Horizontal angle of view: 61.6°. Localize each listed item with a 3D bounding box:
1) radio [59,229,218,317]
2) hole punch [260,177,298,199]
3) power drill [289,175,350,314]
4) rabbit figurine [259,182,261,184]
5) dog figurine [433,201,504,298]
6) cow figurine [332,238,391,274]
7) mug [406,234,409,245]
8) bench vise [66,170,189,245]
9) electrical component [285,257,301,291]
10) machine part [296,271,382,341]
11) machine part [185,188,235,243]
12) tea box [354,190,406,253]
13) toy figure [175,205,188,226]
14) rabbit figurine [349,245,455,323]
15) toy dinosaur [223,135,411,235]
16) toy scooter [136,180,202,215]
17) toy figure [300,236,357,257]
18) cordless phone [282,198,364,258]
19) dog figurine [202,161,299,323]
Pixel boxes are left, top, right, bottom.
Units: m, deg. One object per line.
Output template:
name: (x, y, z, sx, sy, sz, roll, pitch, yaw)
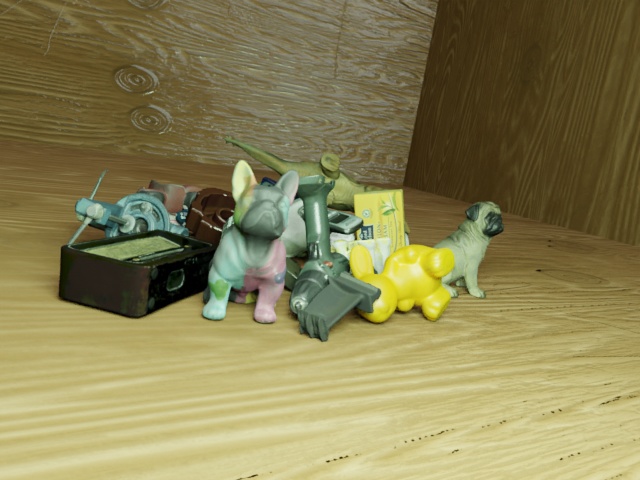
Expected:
radio: (-0.251, 0.040, 0.788, 0.131, 0.073, 0.229, 12, 12, 16)
hole punch: (-0.105, -0.069, 1.217, 0.116, 0.142, 0.092, 20, 26, -10)
power drill: (-0.008, 0.003, 0.857, 0.086, 0.207, 0.232, -14, -2, 17)
rabbit figurine: (-0.214, -0.079, 1.337, 0.159, 0.121, 0.170, 12, 26, 31)
dog figurine: (0.272, 0.009, 1.086, 0.172, 0.190, 0.121, 2, 13, -26)
cow figurine: (0.057, 0.046, 1.016, 0.068, 0.098, 0.167, -6, 0, -44)
mug: (0.139, 0.025, 1.187, 0.107, 0.080, 0.109, -1, 3, -2)
bench vise: (-0.353, -0.037, 0.935, 0.224, 0.129, 0.240, 28, -3, 10)
electrical component: (-0.058, 0.062, 0.929, 0.078, 0.045, 0.102, 39, 17, 2)
machine part: (0.025, 0.089, 0.756, 0.084, 0.039, 0.139, 31, 40, 25)
machine part: (-0.187, -0.034, 1.093, 0.179, 0.056, 0.179, 23, 29, -14)
tea box: (0.125, -0.015, 1.094, 0.098, 0.169, 0.068, -5, 9, 11)
toy figure: (-0.249, -0.036, 1.214, 0.154, 0.057, 0.064, 8, 26, -15)
rabbit figurine: (0.113, 0.066, 0.863, 0.163, 0.121, 0.173, 29, 41, 32)
toy dinosaur: (0.004, -0.125, 1.201, 0.471, 0.105, 0.199, 28, -5, -16)
toy scooter: (-0.356, -0.101, 1.268, 0.184, 0.075, 0.135, 5, 10, -41)
toy figure: (-0.004, 0.000, 1.180, 0.180, 0.082, 0.089, 11, 43, -32)
cordless phone: (-0.016, -0.014, 1.011, 0.146, 0.088, 0.184, -31, 26, -30)
dog figurine: (-0.095, -0.001, 0.761, 0.108, 0.219, 0.192, 11, 11, -11)
